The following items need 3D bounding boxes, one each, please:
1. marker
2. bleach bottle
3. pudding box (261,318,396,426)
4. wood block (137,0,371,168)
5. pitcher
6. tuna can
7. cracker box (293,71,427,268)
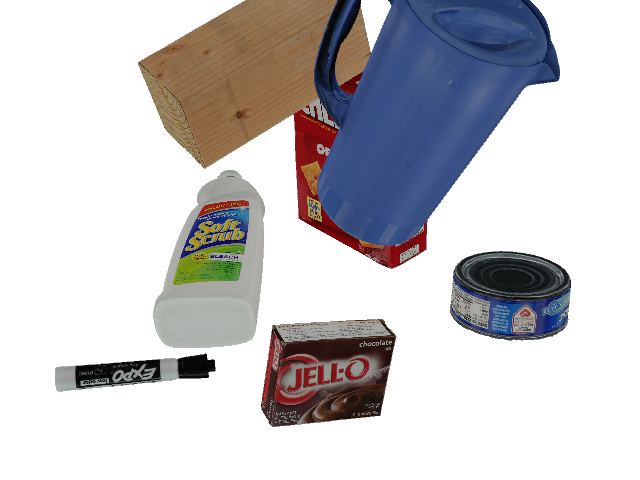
[{"bbox_3d":[-0.141,0.101,0.819,0.121,0.020,0.020,-5,0,-5],"label":"marker"},{"bbox_3d":[-0.111,0.006,1.125,0.102,0.068,0.251,-2,37,1],"label":"bleach bottle"},{"bbox_3d":[0.007,0.120,0.978,0.113,0.090,0.039,-3,29,-23],"label":"pudding box"},{"bbox_3d":[-0.061,-0.175,1.057,0.206,0.091,0.090,-33,49,-15],"label":"wood block"},{"bbox_3d":[0.076,-0.114,0.922,0.144,0.149,0.243,-9,-35,-33],"label":"pitcher"},{"bbox_3d":[0.138,0.038,0.776,0.086,0.034,0.086,1,22,-1],"label":"tuna can"},{"bbox_3d":[0.044,-0.093,1.243,0.072,0.214,0.164,-30,44,-33],"label":"cracker box"}]
